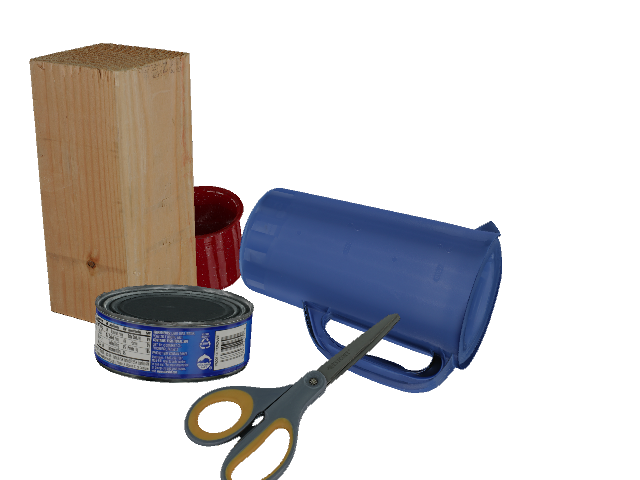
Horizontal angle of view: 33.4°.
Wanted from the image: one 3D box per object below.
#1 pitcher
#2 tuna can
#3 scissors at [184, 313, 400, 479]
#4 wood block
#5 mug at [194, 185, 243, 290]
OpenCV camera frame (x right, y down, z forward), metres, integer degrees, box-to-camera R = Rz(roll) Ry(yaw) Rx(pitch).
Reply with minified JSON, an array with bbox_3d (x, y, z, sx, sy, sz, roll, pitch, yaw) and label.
[{"bbox_3d":[0.044,0.037,1.029,0.243,0.145,0.149,16,20,20],"label":"pitcher"},{"bbox_3d":[-0.080,0.050,0.583,0.086,0.034,0.086,4,10,-1],"label":"tuna can"},{"bbox_3d":[-0.026,0.108,0.823,0.096,0.201,0.016,26,-36,17],"label":"scissors"},{"bbox_3d":[-0.161,-0.044,0.845,0.091,0.206,0.090,12,23,27],"label":"wood block"},{"bbox_3d":[-0.133,-0.003,1.134,0.117,0.081,0.093,27,47,33],"label":"mug"}]
